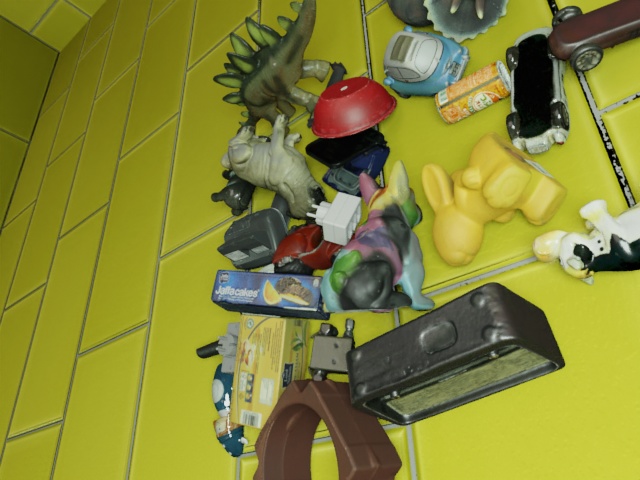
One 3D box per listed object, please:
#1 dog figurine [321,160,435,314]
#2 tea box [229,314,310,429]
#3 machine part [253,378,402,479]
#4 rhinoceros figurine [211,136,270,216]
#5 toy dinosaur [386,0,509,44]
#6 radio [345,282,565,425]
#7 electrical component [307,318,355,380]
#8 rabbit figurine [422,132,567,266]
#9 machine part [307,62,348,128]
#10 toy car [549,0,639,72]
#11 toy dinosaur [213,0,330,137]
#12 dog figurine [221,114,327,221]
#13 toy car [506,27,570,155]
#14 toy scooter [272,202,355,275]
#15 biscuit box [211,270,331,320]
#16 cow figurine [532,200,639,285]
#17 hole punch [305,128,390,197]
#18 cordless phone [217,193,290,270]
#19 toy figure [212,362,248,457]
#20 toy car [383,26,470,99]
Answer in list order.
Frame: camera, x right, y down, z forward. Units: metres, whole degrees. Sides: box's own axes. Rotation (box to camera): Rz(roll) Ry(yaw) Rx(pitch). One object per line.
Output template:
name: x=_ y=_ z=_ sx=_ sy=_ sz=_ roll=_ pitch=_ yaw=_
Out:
dog figurine: x=0.079 y=-0.005 z=0.761 sx=0.108 sy=0.191 sz=0.219 roll=-17 pitch=72 yaw=46
tea box: x=-0.079 y=0.205 z=0.844 sx=0.098 sy=0.068 sz=0.169 roll=1 pitch=79 yaw=35
machine part: x=0.004 y=0.298 z=0.693 sx=0.201 sy=0.087 sz=0.201 roll=-63 pitch=37 yaw=23
rhinoceros figurine: x=-0.153 y=-0.139 z=1.117 sx=0.112 sy=0.073 sz=0.190 roll=-31 pitch=31 yaw=50
toy dinosaur: x=0.189 y=-0.444 z=0.944 sx=0.405 sy=0.131 sz=0.192 roll=27 pitch=104 yaw=60
radio: x=0.149 y=0.142 z=0.634 sx=0.229 sy=0.131 sz=0.073 roll=-33 pitch=46 yaw=28
electrical component: x=0.016 y=0.172 z=0.819 sx=0.078 sy=0.045 sz=0.102 roll=-3 pitch=66 yaw=13
rabbit figurine: x=0.201 y=-0.050 z=0.710 sx=0.163 sy=0.122 sz=0.173 roll=53 pitch=127 yaw=40
machine part: x=0.018 y=-0.292 z=1.083 sx=0.084 sy=0.039 sz=0.139 roll=2 pitch=71 yaw=54
toy car: x=0.394 y=-0.276 z=0.671 sx=0.202 sy=0.053 sz=0.089 roll=-18 pitch=53 yaw=15
toy dinosaur: x=-0.088 y=-0.321 z=1.028 sx=0.471 sy=0.198 sz=0.105 roll=-38 pitch=38 yaw=52
dog figurine: x=-0.087 y=-0.108 z=0.989 sx=0.172 sy=0.121 sz=0.190 roll=-24 pitch=68 yaw=20
toy car: x=0.300 y=-0.206 z=0.740 sx=0.074 sy=0.056 sz=0.201 roll=-9 pitch=63 yaw=35
toy scooter: x=-0.002 y=-0.003 z=0.910 sx=0.184 sy=0.075 sz=0.135 roll=-14 pitch=59 yaw=36
biscuit box: x=-0.081 y=0.090 z=0.896 sx=0.203 sy=0.062 sz=0.059 roll=2 pitch=68 yaw=23
cow figurine: x=0.326 y=0.005 z=0.589 sx=0.167 sy=0.068 sz=0.098 roll=-31 pitch=55 yaw=30
hole punch: x=0.054 y=-0.140 z=0.938 sx=0.116 sy=0.092 sz=0.142 roll=-35 pitch=36 yaw=-12
cordless phone: x=-0.113 y=-0.040 z=1.055 sx=0.147 sy=0.088 sz=0.184 roll=-18 pitch=45 yaw=39
toy figure: x=-0.155 y=0.288 z=0.914 sx=0.064 sy=0.058 sz=0.154 roll=108 pitch=159 yaw=-54
toy car: x=0.159 y=-0.293 z=0.885 sx=0.162 sy=0.103 sz=0.109 roll=34 pitch=105 yaw=49
